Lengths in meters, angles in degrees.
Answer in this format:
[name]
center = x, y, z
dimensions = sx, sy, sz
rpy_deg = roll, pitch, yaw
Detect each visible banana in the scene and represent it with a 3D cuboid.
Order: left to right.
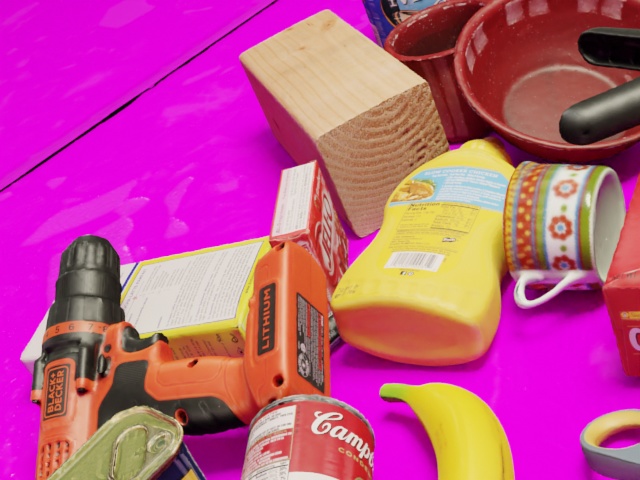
[banana]
center = 0.063, 0.132, 0.516
dimensions = 0.070, 0.037, 0.197
rpy_deg = -32, 26, 24

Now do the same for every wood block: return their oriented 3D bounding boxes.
[wood block]
center = 0.017, -0.098, 0.832
dimensions = 0.090, 0.091, 0.206
rpy_deg = -28, 32, -6

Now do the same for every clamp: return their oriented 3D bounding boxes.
[clamp]
center = 0.224, -0.107, 0.625
dimensions = 0.172, 0.039, 0.120
rpy_deg = -10, 38, 16

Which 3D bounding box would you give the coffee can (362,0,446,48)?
[coffee can]
center = 0.085, -0.216, 0.912
dimensions = 0.103, 0.140, 0.103
rpy_deg = -17, 32, 11

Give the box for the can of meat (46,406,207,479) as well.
[can of meat]
center = -0.099, 0.152, 0.547
dimensions = 0.058, 0.084, 0.102
rpy_deg = 12, 47, 45

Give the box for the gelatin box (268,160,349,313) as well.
[gelatin box]
center = -0.005, 0.001, 0.716
dimensions = 0.030, 0.073, 0.089
rpy_deg = -15, 32, 13

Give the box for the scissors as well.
[scissors]
center = 0.140, 0.106, 0.454
dimensions = 0.096, 0.016, 0.201
rpy_deg = -17, 8, 35

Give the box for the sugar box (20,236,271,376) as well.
[sugar box]
center = -0.111, 0.054, 0.739
dimensions = 0.176, 0.048, 0.093
rpy_deg = -13, 34, 25

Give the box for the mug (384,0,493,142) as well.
[mug]
center = 0.098, -0.132, 0.835
dimensions = 0.117, 0.081, 0.093
rpy_deg = 11, 47, 44

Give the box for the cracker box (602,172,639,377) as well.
[cracker box]
center = 0.258, -0.020, 0.571
dimensions = 0.164, 0.072, 0.213
rpy_deg = -2, 37, 31

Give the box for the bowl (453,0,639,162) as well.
[bowl]
center = 0.174, -0.108, 0.743
dimensions = 0.162, 0.055, 0.162
rpy_deg = -3, 54, 4

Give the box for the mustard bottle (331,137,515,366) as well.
[mustard bottle]
center = 0.084, -0.006, 0.679
dimensions = 0.096, 0.058, 0.191
rpy_deg = 3, 41, 27

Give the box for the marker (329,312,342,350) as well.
[marker]
center = -0.006, 0.069, 0.669
dimensions = 0.121, 0.020, 0.020
rpy_deg = -41, 35, -24

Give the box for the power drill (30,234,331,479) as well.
[power drill]
center = -0.087, 0.061, 0.642
dimensions = 0.188, 0.057, 0.184
rpy_deg = -17, 59, 23

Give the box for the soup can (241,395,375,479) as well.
[soup can]
center = -0.008, 0.136, 0.525
dimensions = 0.068, 0.068, 0.102
rpy_deg = -15, 33, 15
